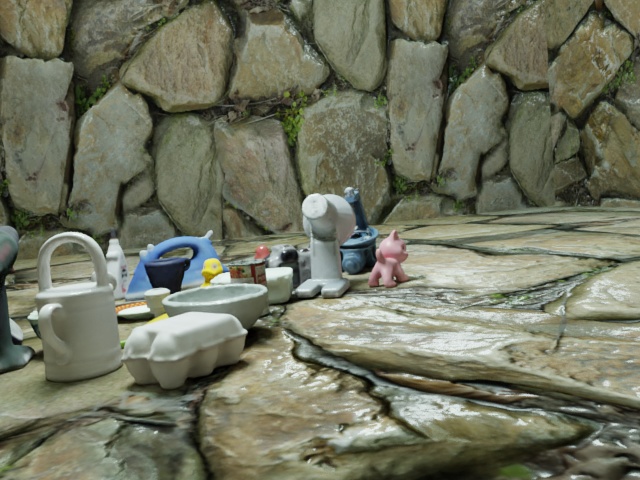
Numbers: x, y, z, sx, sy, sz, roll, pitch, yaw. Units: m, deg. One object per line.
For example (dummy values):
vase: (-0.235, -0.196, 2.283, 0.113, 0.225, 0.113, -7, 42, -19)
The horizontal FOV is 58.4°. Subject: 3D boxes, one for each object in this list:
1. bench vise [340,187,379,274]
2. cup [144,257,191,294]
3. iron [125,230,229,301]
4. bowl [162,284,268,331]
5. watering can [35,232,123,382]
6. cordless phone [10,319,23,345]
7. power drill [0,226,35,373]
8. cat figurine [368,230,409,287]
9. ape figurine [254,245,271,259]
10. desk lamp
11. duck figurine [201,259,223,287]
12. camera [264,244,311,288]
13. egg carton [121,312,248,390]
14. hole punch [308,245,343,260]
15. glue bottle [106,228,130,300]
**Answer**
bench vise: (0.091, -0.030, 1.515, 0.121, 0.220, 0.207, -5, 5, 2)
cup: (-0.341, 0.090, 1.314, 0.091, 0.095, 0.118, -1, 6, 35)
iron: (-0.361, 0.059, 1.414, 0.259, 0.141, 0.118, -9, 7, -39)
bowl: (-0.163, 0.120, 0.912, 0.167, 0.075, 0.167, -5, 5, 1)
watering can: (-0.336, 0.085, 0.795, 0.101, 0.194, 0.172, -7, 5, -17)
cordless phone: (-0.565, 0.095, 0.969, 0.094, 0.185, 0.147, -8, 6, -31)
power drill: (-0.488, 0.086, 0.862, 0.076, 0.208, 0.229, -7, 5, -16)
cat figurine: (0.154, 0.038, 1.271, 0.067, 0.118, 0.128, -2, 6, 32)
ape figurine: (-0.146, 0.059, 1.482, 0.075, 0.092, 0.078, -1, 6, 35)
desk lamp: (0.011, 0.004, 1.244, 0.117, 0.213, 0.203, -4, 5, 12)
duck figurine: (-0.242, 0.085, 1.318, 0.077, 0.086, 0.105, -4, 5, 15)
camera: (-0.079, 0.058, 1.378, 0.143, 0.101, 0.136, -8, 6, -26)
egg carton: (-0.173, 0.138, 0.742, 0.107, 0.069, 0.151, -2, 6, 34)
hole punch: (0.016, 0.040, 1.535, 0.108, 0.091, 0.101, -3, 5, 19)
glue bottle: (-0.496, 0.057, 1.397, 0.037, 0.173, 0.078, -5, 5, 0)
